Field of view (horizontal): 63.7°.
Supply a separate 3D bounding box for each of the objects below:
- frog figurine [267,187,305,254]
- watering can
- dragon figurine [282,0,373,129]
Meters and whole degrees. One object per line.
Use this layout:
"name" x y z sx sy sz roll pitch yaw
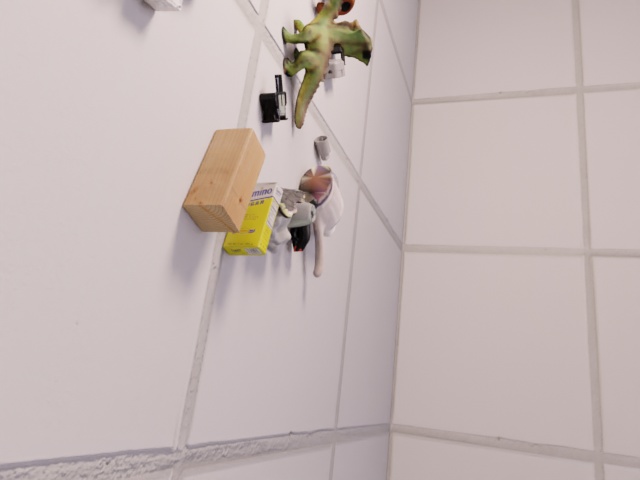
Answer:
"frog figurine" -0.117 -0.051 1.290 0.156 0.122 0.141 -57 -158 36
"watering can" 0.005 -0.079 1.579 0.220 0.104 0.355 61 35 -52
"dragon figurine" 0.027 -0.529 1.457 0.123 0.242 0.408 -28 114 -73
